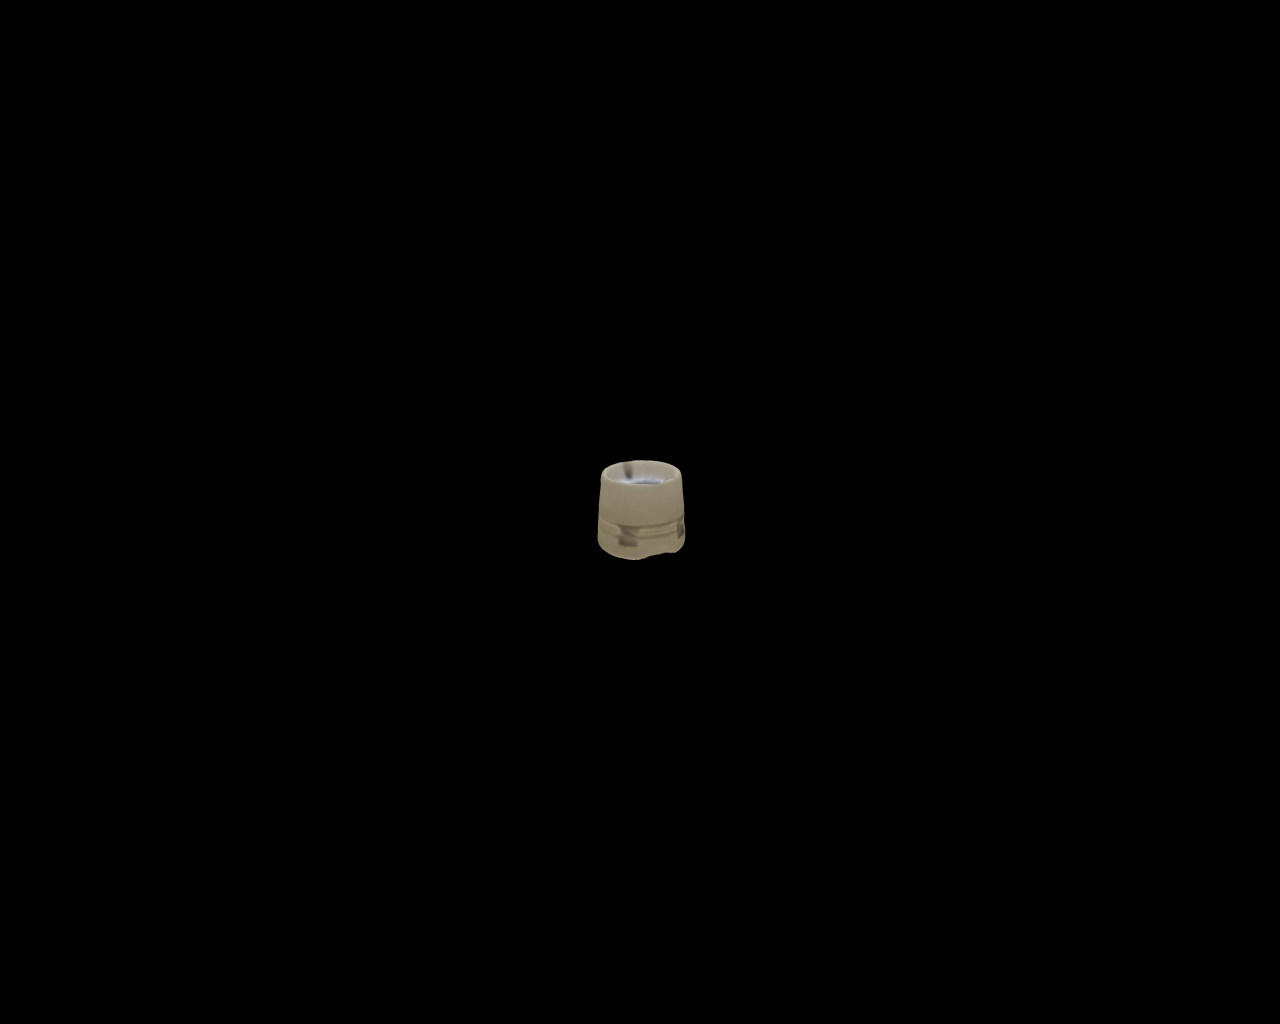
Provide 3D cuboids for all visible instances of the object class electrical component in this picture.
[{"bbox_3d":[0.001,-0.003,0.650,0.055,0.047,0.055,0,20,0],"label":"electrical component"}]
